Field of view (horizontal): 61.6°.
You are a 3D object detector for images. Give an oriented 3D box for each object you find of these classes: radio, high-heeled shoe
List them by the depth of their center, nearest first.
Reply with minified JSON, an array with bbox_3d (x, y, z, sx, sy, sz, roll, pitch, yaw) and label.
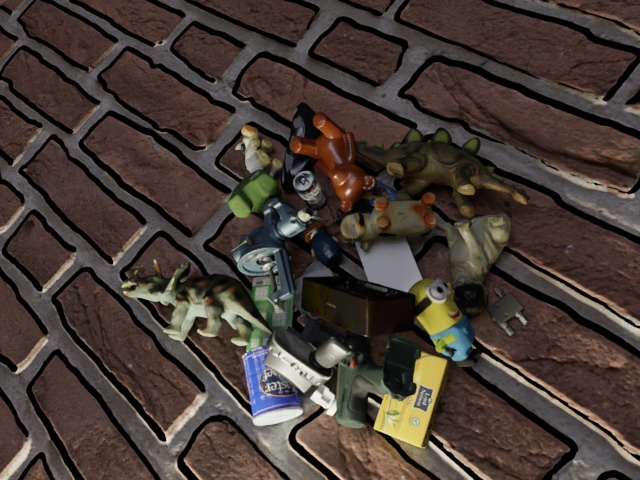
[{"bbox_3d":[0.072,0.122,1.053,0.230,0.131,0.073,14,102,56],"label":"radio"},{"bbox_3d":[-0.058,-0.240,1.385,0.145,0.086,0.249,-46,35,32],"label":"high-heeled shoe"}]

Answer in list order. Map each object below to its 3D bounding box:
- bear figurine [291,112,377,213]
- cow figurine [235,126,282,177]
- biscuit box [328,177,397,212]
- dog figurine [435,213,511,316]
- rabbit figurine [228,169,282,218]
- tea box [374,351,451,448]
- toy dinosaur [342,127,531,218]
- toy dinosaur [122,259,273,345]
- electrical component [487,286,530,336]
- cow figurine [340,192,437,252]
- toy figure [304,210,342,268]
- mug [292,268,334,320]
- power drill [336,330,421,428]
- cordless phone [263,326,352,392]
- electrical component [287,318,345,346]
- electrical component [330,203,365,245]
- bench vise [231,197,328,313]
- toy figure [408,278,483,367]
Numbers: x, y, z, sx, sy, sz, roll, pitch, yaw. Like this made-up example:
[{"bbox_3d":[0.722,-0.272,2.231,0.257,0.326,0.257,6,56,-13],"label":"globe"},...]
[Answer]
[{"bbox_3d":[0.033,-0.168,1.200,0.120,0.132,0.196,-40,50,29],"label":"bear figurine"},{"bbox_3d":[-0.170,-0.218,1.401,0.098,0.068,0.167,-51,52,32],"label":"cow figurine"},{"bbox_3d":[0.111,-0.110,1.249,0.203,0.062,0.059,34,81,29],"label":"biscuit box"},{"bbox_3d":[0.330,0.048,1.093,0.172,0.121,0.190,-11,92,-8],"label":"dog figurine"},{"bbox_3d":[-0.130,-0.074,1.289,0.121,0.170,0.159,-40,19,-2],"label":"rabbit figurine"},{"bbox_3d":[0.181,0.301,1.039,0.098,0.068,0.169,13,72,25],"label":"tea box"},{"bbox_3d":[0.227,-0.165,1.178,0.472,0.104,0.198,20,46,22],"label":"toy dinosaur"},{"bbox_3d":[-0.255,0.138,1.252,0.405,0.131,0.192,1,69,18],"label":"toy dinosaur"},{"bbox_3d":[0.366,0.139,1.064,0.063,0.021,0.094,-37,60,4],"label":"electrical component"},{"bbox_3d":[0.139,-0.036,1.114,0.195,0.127,0.085,-6,67,3],"label":"cow figurine"},{"bbox_3d":[-0.004,-0.004,1.249,0.064,0.057,0.155,-12,51,-27],"label":"toy figure"},{"bbox_3d":[-0.007,0.117,1.186,0.107,0.080,0.110,-32,53,-2],"label":"mug"},{"bbox_3d":[0.100,0.238,1.035,0.207,0.086,0.232,-26,44,51],"label":"power drill"},{"bbox_3d":[-0.024,0.211,1.039,0.146,0.184,0.089,36,56,0],"label":"cordless phone"},{"bbox_3d":[-0.008,0.202,1.154,0.119,0.074,0.047,24,79,31],"label":"electrical component"},{"bbox_3d":[0.072,-0.036,1.245,0.078,0.045,0.102,-26,60,-24],"label":"electrical component"},{"bbox_3d":[-0.090,0.037,1.164,0.224,0.128,0.241,-24,58,17],"label":"bench vise"},{"bbox_3d":[0.235,0.157,1.028,0.089,0.082,0.180,-29,89,17],"label":"toy figure"}]
